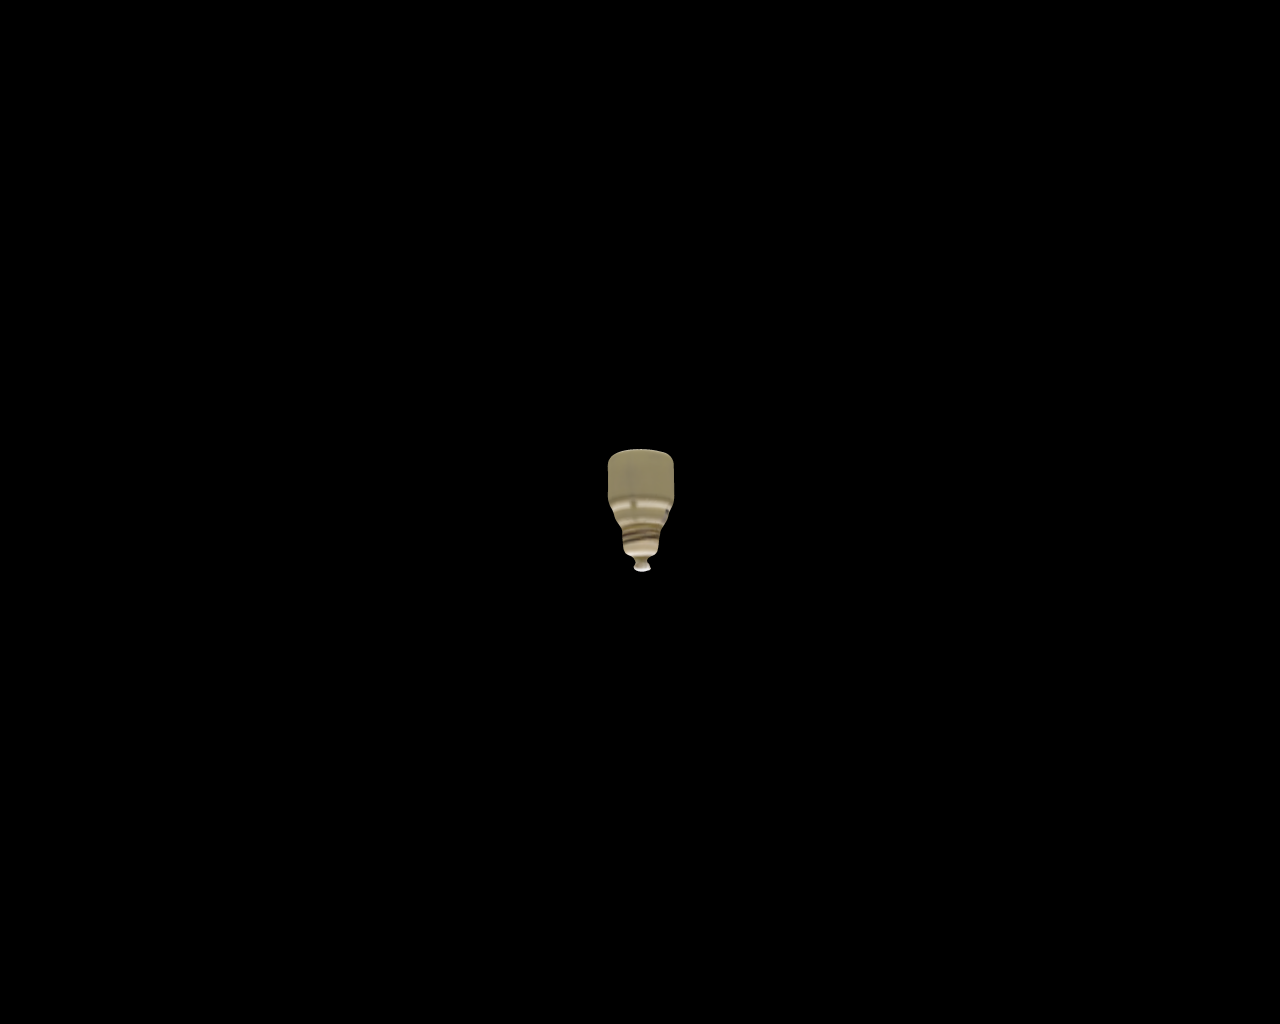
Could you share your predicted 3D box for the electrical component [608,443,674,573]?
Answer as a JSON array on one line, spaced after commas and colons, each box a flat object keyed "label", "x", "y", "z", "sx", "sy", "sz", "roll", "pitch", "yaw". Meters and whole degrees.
[{"label": "electrical component", "x": 0.001, "y": -0.003, "z": 0.650, "sx": 0.040, "sy": 0.078, "sz": 0.040, "roll": 0, "pitch": -11, "yaw": 0}]
